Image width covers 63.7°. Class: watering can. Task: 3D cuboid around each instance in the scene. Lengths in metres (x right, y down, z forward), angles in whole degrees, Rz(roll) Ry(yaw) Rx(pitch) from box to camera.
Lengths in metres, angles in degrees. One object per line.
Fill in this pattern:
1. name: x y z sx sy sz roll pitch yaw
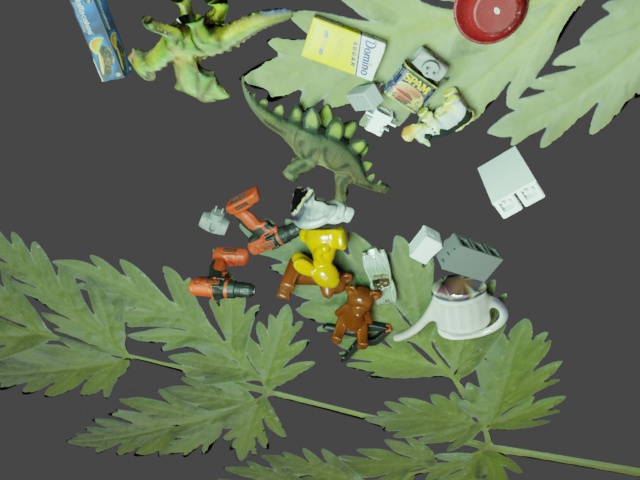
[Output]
1. watering can: 0.374 0.213 1.519 0.347 0.106 0.220 -9 120 11

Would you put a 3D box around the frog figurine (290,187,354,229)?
1. frog figurine: 0.004 -0.069 1.379 0.158 0.125 0.136 29 154 -23

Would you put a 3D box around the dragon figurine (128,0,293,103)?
1. dragon figurine: -0.263 -0.433 1.205 0.410 0.125 0.237 5 140 5
